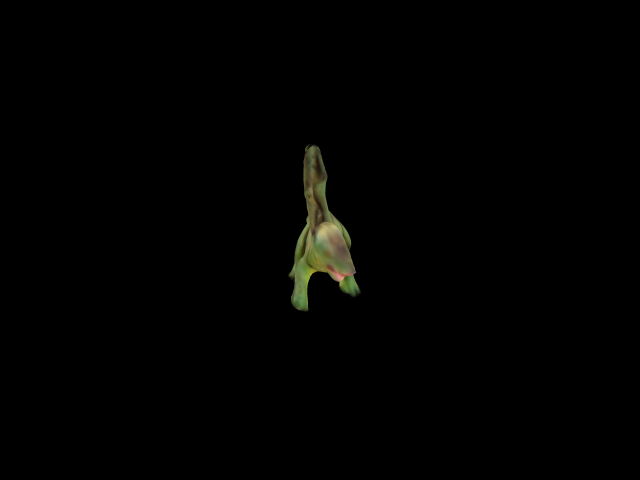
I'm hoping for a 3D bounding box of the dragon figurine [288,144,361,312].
[{"bbox_3d":[0.003,-0.043,0.850,0.122,0.237,0.419,-4,31,-6],"label":"dragon figurine"}]
